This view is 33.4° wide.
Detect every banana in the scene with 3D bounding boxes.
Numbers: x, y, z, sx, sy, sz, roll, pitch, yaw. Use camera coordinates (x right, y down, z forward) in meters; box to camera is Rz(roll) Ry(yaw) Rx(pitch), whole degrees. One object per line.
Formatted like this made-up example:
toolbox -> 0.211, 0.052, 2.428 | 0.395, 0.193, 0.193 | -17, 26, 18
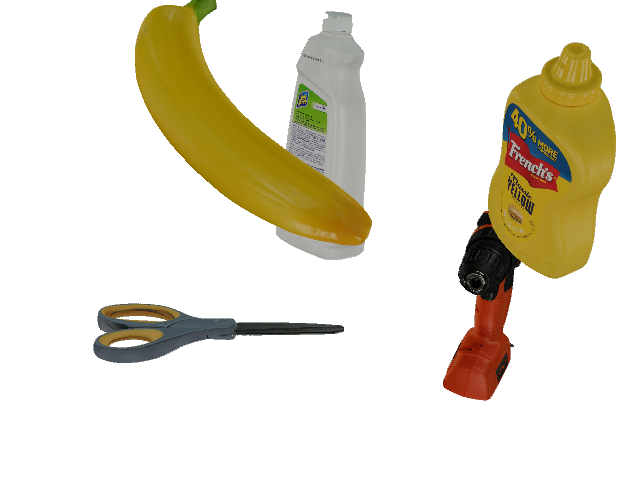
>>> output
banana -> -0.048, -0.065, 0.543 | 0.069, 0.198, 0.037 | -23, -32, -15

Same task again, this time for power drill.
power drill -> 0.169, 0.064, 1.074 | 0.057, 0.188, 0.184 | 17, 29, 18

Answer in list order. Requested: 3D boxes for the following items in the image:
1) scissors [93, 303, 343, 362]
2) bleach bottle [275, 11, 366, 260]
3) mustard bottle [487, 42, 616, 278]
scissors -> -0.090, 0.077, 0.844 | 0.202, 0.016, 0.096 | 6, 22, 15
bleach bottle -> 0.011, -0.113, 1.132 | 0.067, 0.251, 0.103 | -12, 26, -43
mustard bottle -> 0.171, -0.064, 0.781 | 0.058, 0.096, 0.192 | -21, -38, -17
